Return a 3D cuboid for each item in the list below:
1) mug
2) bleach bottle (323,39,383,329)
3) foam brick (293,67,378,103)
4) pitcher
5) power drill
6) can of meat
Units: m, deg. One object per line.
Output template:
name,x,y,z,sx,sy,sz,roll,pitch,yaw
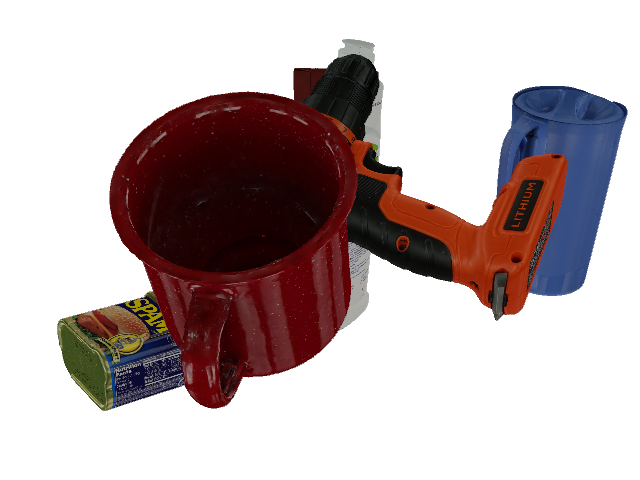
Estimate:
mug,-0.031,0.011,0.421,0.093,0.117,0.081,4,-36,8
bleach bottle,0.018,-0.050,0.936,0.068,0.251,0.102,15,21,18
foam brick,0.016,-0.153,1.112,0.078,0.051,0.053,-2,13,-19
pitcher,0.278,-0.056,1.298,0.149,0.243,0.145,4,27,1
power drill,0.057,-0.037,0.686,0.188,0.184,0.057,14,-31,18
can of meat,-0.154,0.088,0.860,0.083,0.057,0.102,-15,26,-31
